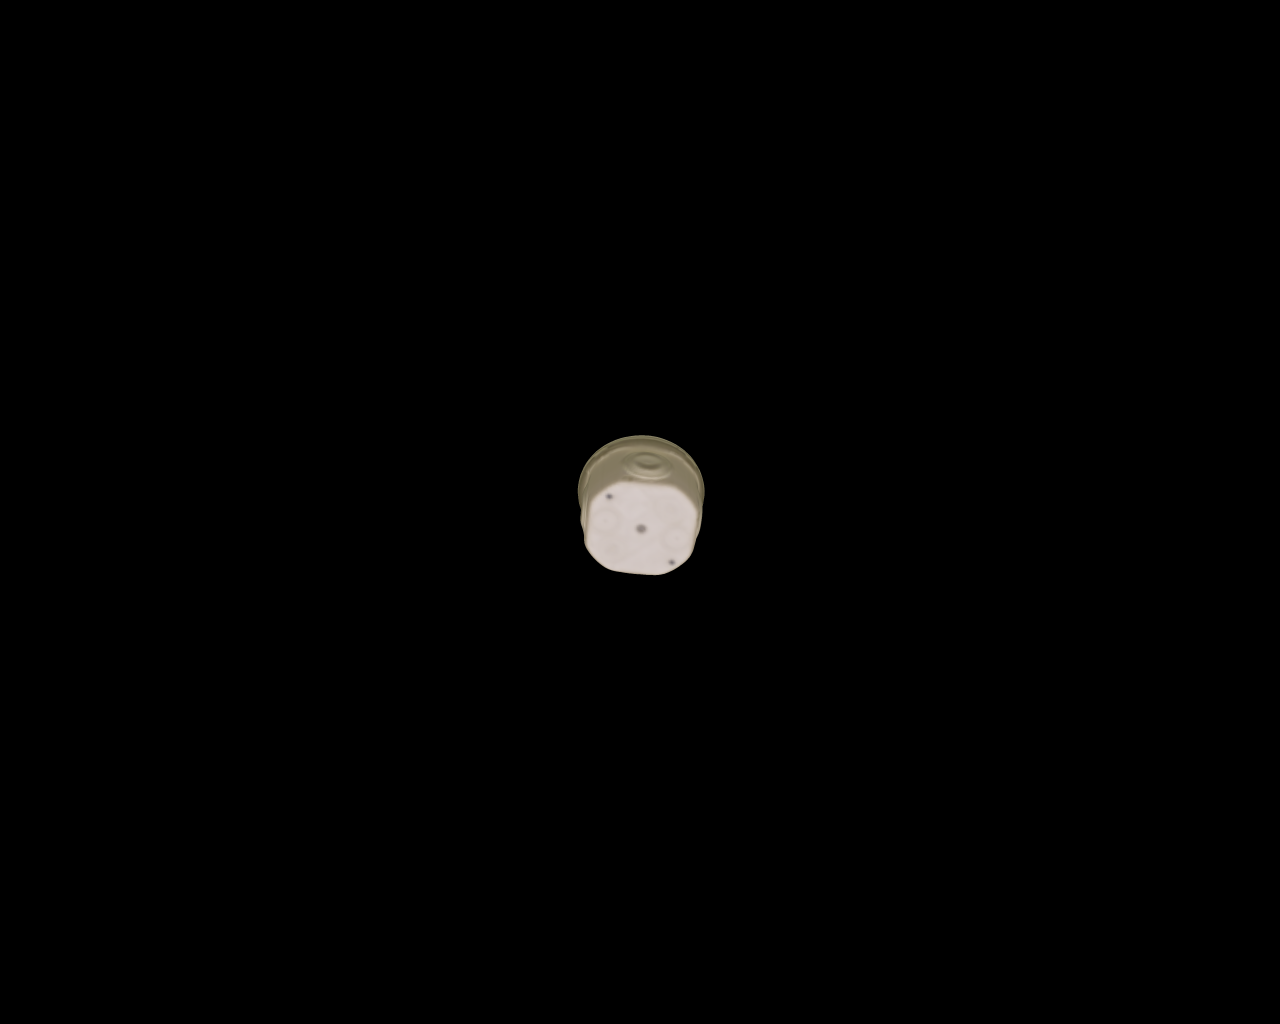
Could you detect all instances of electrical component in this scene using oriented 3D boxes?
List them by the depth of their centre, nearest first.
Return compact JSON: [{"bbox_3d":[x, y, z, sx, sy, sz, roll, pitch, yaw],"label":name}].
[{"bbox_3d":[0.001,-0.003,0.650,0.080,0.080,0.051,0,31,0],"label":"electrical component"}]
